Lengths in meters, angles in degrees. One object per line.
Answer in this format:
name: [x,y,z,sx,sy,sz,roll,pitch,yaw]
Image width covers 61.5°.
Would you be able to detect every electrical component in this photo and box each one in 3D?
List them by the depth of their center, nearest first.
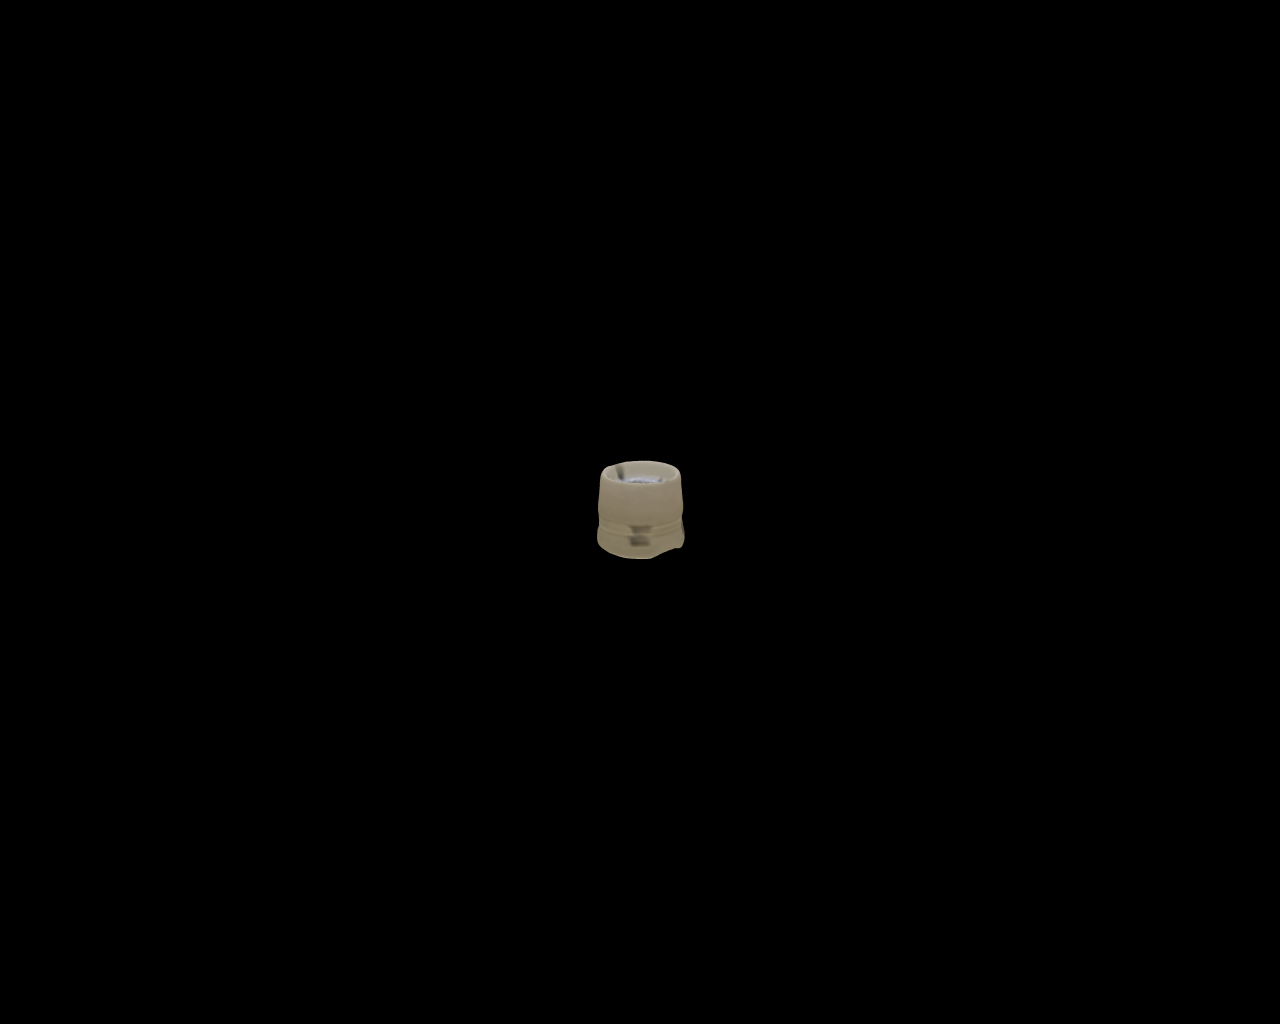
electrical component: [0.001,-0.003,0.650,0.055,0.047,0.055,0,20,0]
